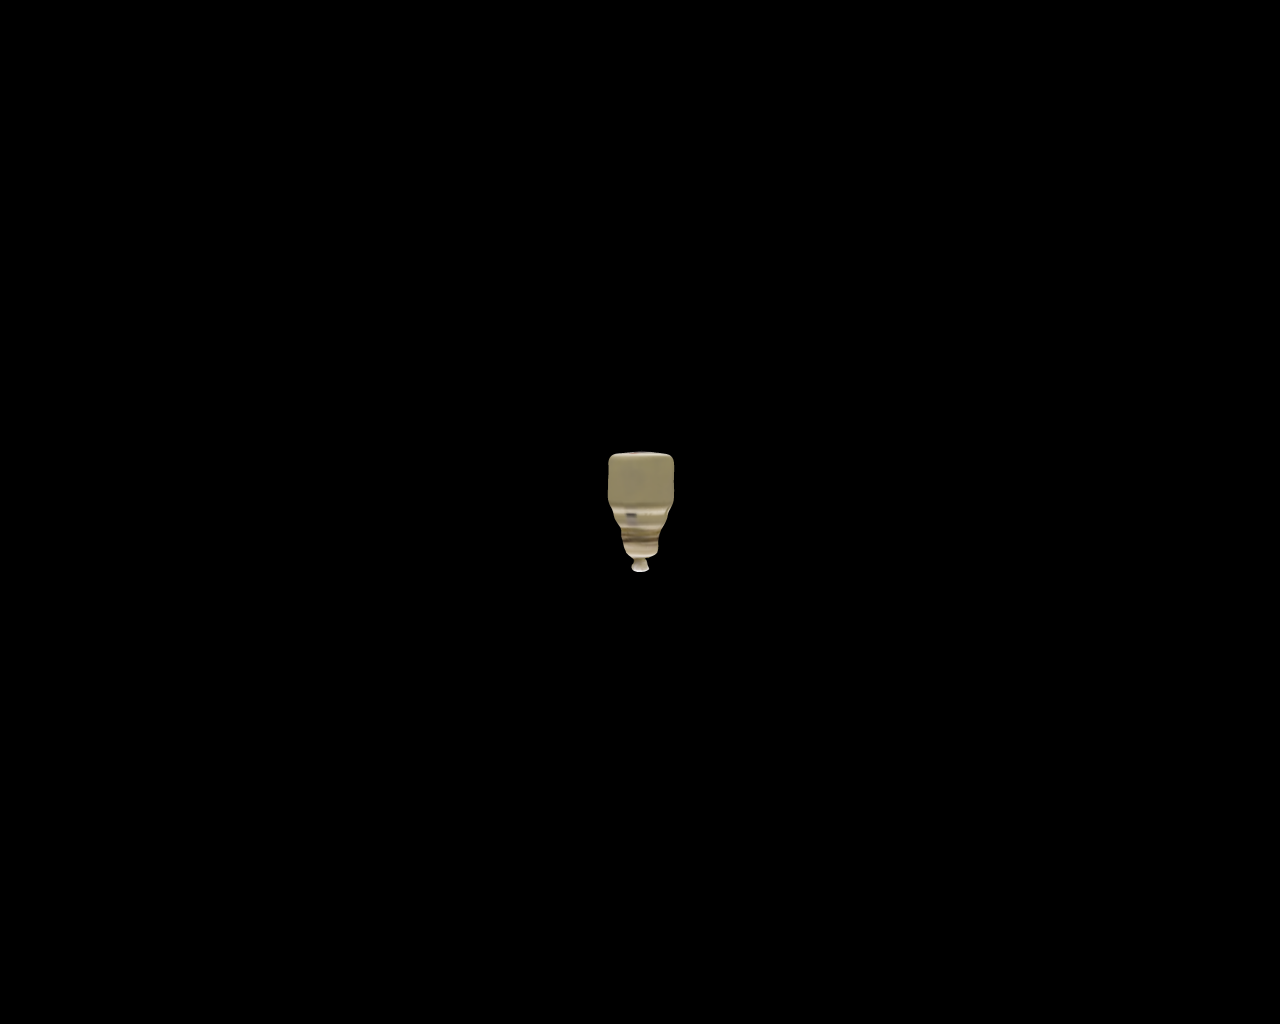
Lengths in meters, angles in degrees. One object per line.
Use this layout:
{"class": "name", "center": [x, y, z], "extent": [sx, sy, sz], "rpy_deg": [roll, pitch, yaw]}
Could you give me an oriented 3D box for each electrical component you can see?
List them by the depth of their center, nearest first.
{"class": "electrical component", "center": [0.001, -0.003, 0.650], "extent": [0.040, 0.078, 0.040], "rpy_deg": [0, 4, 0]}
